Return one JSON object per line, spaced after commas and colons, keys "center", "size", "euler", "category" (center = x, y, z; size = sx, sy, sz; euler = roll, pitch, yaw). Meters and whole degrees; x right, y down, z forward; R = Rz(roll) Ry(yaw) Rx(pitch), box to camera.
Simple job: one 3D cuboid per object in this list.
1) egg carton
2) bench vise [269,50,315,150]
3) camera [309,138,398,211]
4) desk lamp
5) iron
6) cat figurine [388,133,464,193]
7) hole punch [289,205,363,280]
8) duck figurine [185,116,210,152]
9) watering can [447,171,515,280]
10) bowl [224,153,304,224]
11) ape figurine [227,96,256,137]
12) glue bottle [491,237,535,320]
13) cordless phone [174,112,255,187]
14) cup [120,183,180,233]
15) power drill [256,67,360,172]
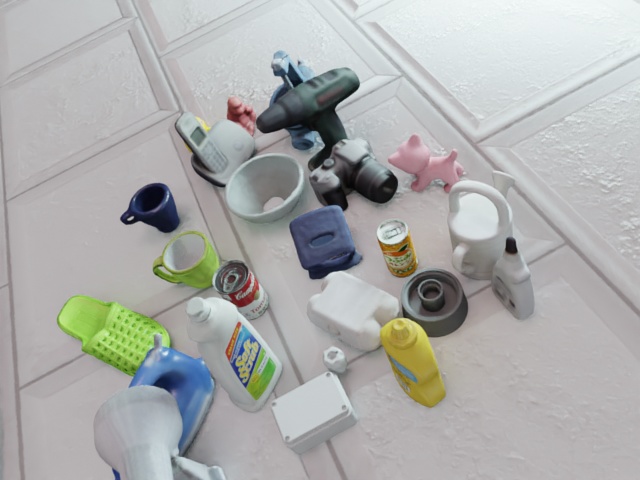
{"center": [0.053, 0.118, 0.950], "size": [0.149, 0.070, 0.107], "euler": [23, 65, 31], "category": "egg carton"}
{"center": [-0.064, -0.329, 1.223], "size": [0.121, 0.220, 0.207], "euler": [-20, 51, 4], "category": "bench vise"}
{"center": [0.070, -0.122, 1.100], "size": [0.143, 0.101, 0.136], "euler": [-42, 53, -13], "category": "camera"}
{"center": [-0.210, 0.328, 0.793], "size": [0.118, 0.214, 0.202], "euler": [-33, 51, -6], "category": "desk lamp"}
{"center": [-0.271, 0.279, 0.897], "size": [0.118, 0.142, 0.258], "euler": [6, 57, 23], "category": "iron"}
{"center": [0.196, -0.147, 1.064], "size": [0.127, 0.118, 0.067], "euler": [2, 56, 21], "category": "cat figurine"}
{"center": [0.010, 0.004, 1.035], "size": [0.108, 0.091, 0.101], "euler": [-21, 51, 4], "category": "hole punch"}
{"center": [-0.285, -0.250, 1.329], "size": [0.104, 0.086, 0.077], "euler": [24, 65, 32], "category": "duck figurine"}
{"center": [0.255, -0.034, 0.910], "size": [0.100, 0.194, 0.173], "euler": [1, 56, 20], "category": "watering can"}
{"center": [-0.103, -0.092, 1.156], "size": [0.167, 0.075, 0.167], "euler": [-9, 53, 13], "category": "bowl"}
{"center": [-0.187, -0.290, 1.320], "size": [0.076, 0.092, 0.078], "euler": [33, 70, 35], "category": "ape figurine"}
{"center": [0.286, 0.049, 0.851], "size": [0.037, 0.173, 0.078], "euler": [-30, 51, -3], "category": "glue bottle"}
{"center": [-0.227, -0.218, 1.221], "size": [0.093, 0.185, 0.148], "euler": [11, 60, 26], "category": "cordless phone"}
{"center": [-0.347, -0.051, 1.197], "size": [0.118, 0.095, 0.091], "euler": [-34, 51, -7], "category": "cup"}
{"center": [-0.005, -0.226, 1.134], "size": [0.230, 0.209, 0.075], "euler": [-43, 53, -14], "category": "power drill"}
